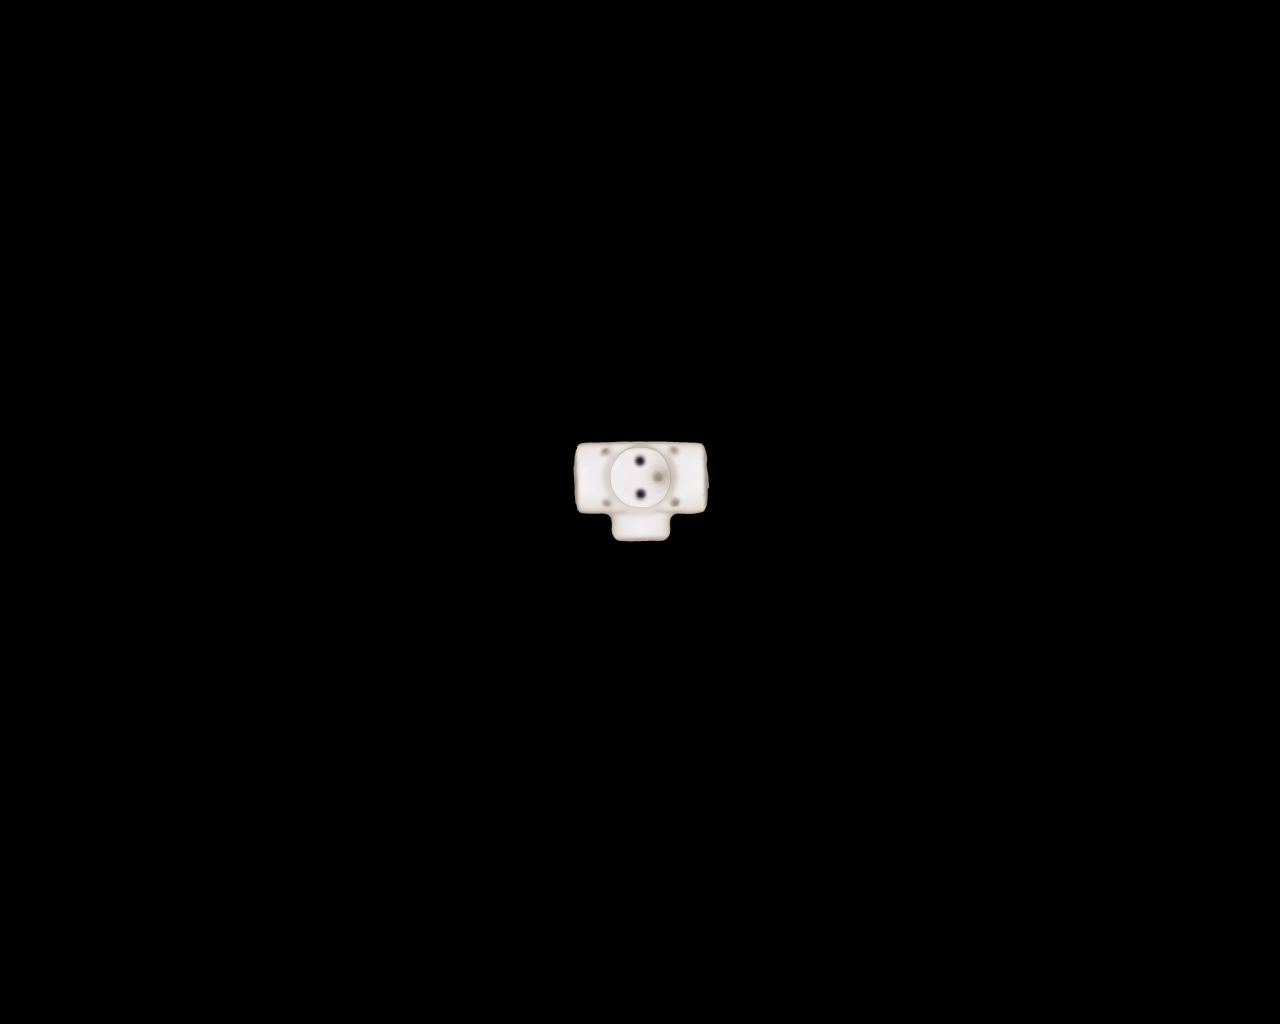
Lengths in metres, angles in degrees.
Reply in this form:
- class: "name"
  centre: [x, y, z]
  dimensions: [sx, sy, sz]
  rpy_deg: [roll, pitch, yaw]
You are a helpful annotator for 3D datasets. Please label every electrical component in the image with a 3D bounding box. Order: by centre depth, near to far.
- class: "electrical component"
  centre: [0.001, -0.003, 0.650]
  dimensions: [0.077, 0.079, 0.044]
  rpy_deg: [0, 0, 0]
